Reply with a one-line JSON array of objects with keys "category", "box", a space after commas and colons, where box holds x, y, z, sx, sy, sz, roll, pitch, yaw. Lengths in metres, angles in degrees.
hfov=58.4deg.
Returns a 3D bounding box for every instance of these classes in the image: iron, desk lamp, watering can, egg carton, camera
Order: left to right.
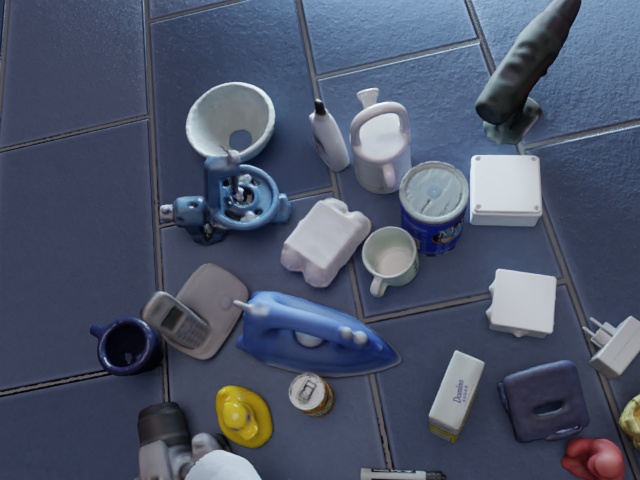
[{"category": "camera", "box": [-0.214, 0.307, 0.844, 0.143, 0.101, 0.136, -20, 66, 0]}, {"category": "desk lamp", "box": [-0.059, 0.359, 0.737, 0.203, 0.214, 0.118, 14, 70, 14]}, {"category": "iron", "box": [-0.006, 0.138, 0.860, 0.257, 0.141, 0.119, 10, 70, 13]}, {"category": "egg carton", "box": [0.009, 0.003, 0.953, 0.107, 0.069, 0.150, 33, 76, 20]}, {"category": "watering can", "box": [0.095, -0.168, 0.942, 0.101, 0.194, 0.172, -33, 67, -5]}]

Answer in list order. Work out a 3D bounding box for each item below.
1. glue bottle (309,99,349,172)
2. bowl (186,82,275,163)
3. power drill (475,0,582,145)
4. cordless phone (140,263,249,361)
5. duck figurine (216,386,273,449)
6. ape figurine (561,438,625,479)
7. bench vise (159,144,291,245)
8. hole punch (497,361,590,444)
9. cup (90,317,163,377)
[{"category": "glue bottle", "box": [0.009, -0.185, 0.974, 0.037, 0.173, 0.078, -37, 67, -7]}, {"category": "bowl", "box": [-0.158, -0.203, 1.061, 0.167, 0.075, 0.167, -3, 67, 8]}, {"category": "power drill", "box": [0.332, -0.260, 0.936, 0.075, 0.209, 0.230, 34, 76, 20]}, {"category": "cordless phone", "box": [-0.194, 0.097, 0.882, 0.094, 0.185, 0.148, 23, 73, 17]}, {"category": "duck figurine", "box": [-0.122, 0.261, 0.857, 0.077, 0.086, 0.104, -41, 68, -9]}, {"category": "ape figurine", "box": [0.373, 0.298, 0.762, 0.076, 0.092, 0.077, -21, 66, 0]}, {"category": "bench vise", "box": [-0.163, -0.061, 0.924, 0.207, 0.220, 0.121, -27, 66, -3]}, {"category": "hole punch", "box": [0.315, 0.228, 0.800, 0.108, 0.091, 0.101, -16, 66, 2]}, {"category": "cup", "box": [-0.304, 0.173, 0.916, 0.117, 0.095, 0.092, 21, 72, 17]}]
